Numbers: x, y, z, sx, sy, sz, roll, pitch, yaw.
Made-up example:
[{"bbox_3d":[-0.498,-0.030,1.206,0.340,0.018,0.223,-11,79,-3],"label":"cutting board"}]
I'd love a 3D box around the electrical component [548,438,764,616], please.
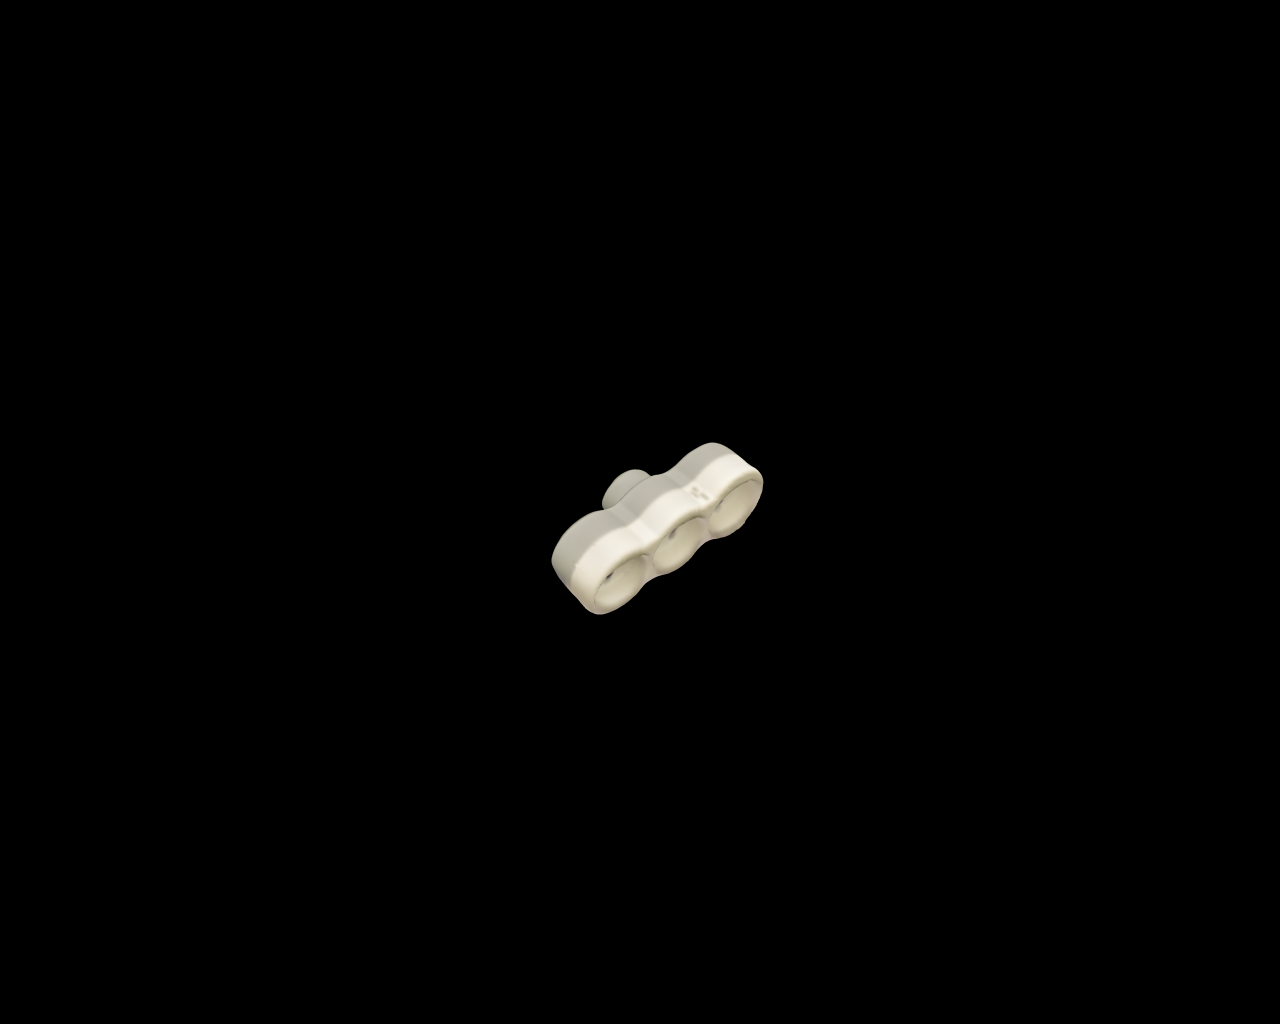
[{"bbox_3d":[0.001,-0.003,0.650,0.138,0.052,0.074,-33,58,-24],"label":"electrical component"}]
